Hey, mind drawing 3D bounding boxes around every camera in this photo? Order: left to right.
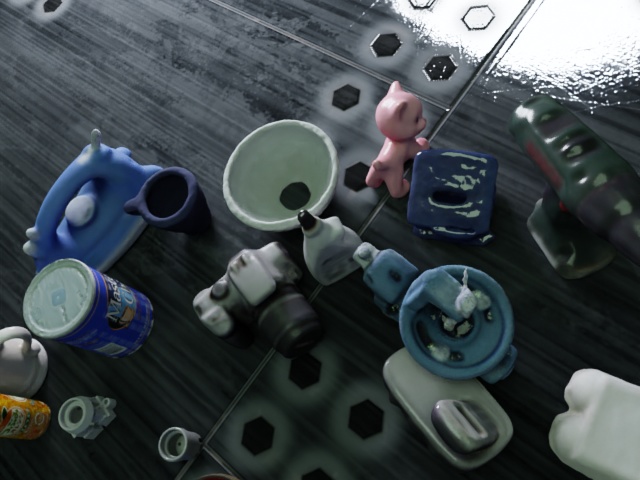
[{"bbox_3d":[-0.072,0.089,0.726,0.143,0.101,0.136,-39,63,-1],"label":"camera"}]

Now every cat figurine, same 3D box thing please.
[{"bbox_3d":[0.099,-0.138,0.755,0.067,0.118,0.128,20,76,24],"label":"cat figurine"}]

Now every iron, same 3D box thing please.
[{"bbox_3d":[-0.353,-0.035,0.841,0.118,0.142,0.258,27,79,25],"label":"iron"}]

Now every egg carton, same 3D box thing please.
[{"bbox_3d":[0.316,0.203,0.576,0.150,0.069,0.107,21,76,24],"label":"egg carton"}]

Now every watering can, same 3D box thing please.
[{"bbox_3d":[-0.479,0.167,0.768,0.100,0.194,0.173,36,83,26],"label":"watering can"}]

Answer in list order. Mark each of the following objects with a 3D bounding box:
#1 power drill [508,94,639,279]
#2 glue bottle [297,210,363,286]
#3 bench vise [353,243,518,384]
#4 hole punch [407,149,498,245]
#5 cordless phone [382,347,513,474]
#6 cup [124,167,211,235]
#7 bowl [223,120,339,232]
[{"bbox_3d":[0.279,-0.036,0.607,0.075,0.209,0.229,-28,63,5],"label":"power drill"},{"bbox_3d":[0.006,0.002,0.696,0.078,0.173,0.037,-30,63,4],"label":"glue bottle"},{"bbox_3d":[0.108,0.070,0.610,0.206,0.220,0.121,18,75,23],"label":"bench vise"},{"bbox_3d":[0.167,-0.052,0.714,0.108,0.091,0.101,8,71,20],"label":"hole punch"},{"bbox_3d":[0.123,0.163,0.587,0.094,0.185,0.147,-43,63,-3],"label":"cordless phone"},{"bbox_3d":[-0.210,-0.042,0.825,0.117,0.095,0.091,-12,66,12],"label":"cup"},{"bbox_3d":[-0.046,-0.079,0.800,0.167,0.075,0.167,-6,67,15],"label":"bowl"}]
